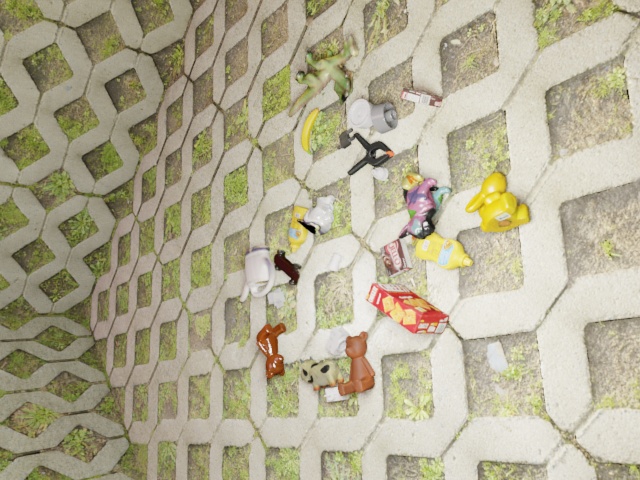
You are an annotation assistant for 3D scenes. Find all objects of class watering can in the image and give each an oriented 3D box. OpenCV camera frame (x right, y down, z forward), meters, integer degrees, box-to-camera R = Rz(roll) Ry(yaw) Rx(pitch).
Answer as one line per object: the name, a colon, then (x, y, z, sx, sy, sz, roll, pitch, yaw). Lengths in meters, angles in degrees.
watering can: (-0.293, 0.150, 2.298, 0.343, 0.104, 0.228, -30, 62, 51)

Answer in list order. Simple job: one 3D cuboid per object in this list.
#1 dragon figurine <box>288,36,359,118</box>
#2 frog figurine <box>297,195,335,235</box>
dragon figurine: (0.029, -0.635, 2.084, 0.246, 0.122, 0.404, 41, 115, 34)
frog figurine: (0.006, -0.103, 2.038, 0.137, 0.121, 0.162, 3, 51, 55)
